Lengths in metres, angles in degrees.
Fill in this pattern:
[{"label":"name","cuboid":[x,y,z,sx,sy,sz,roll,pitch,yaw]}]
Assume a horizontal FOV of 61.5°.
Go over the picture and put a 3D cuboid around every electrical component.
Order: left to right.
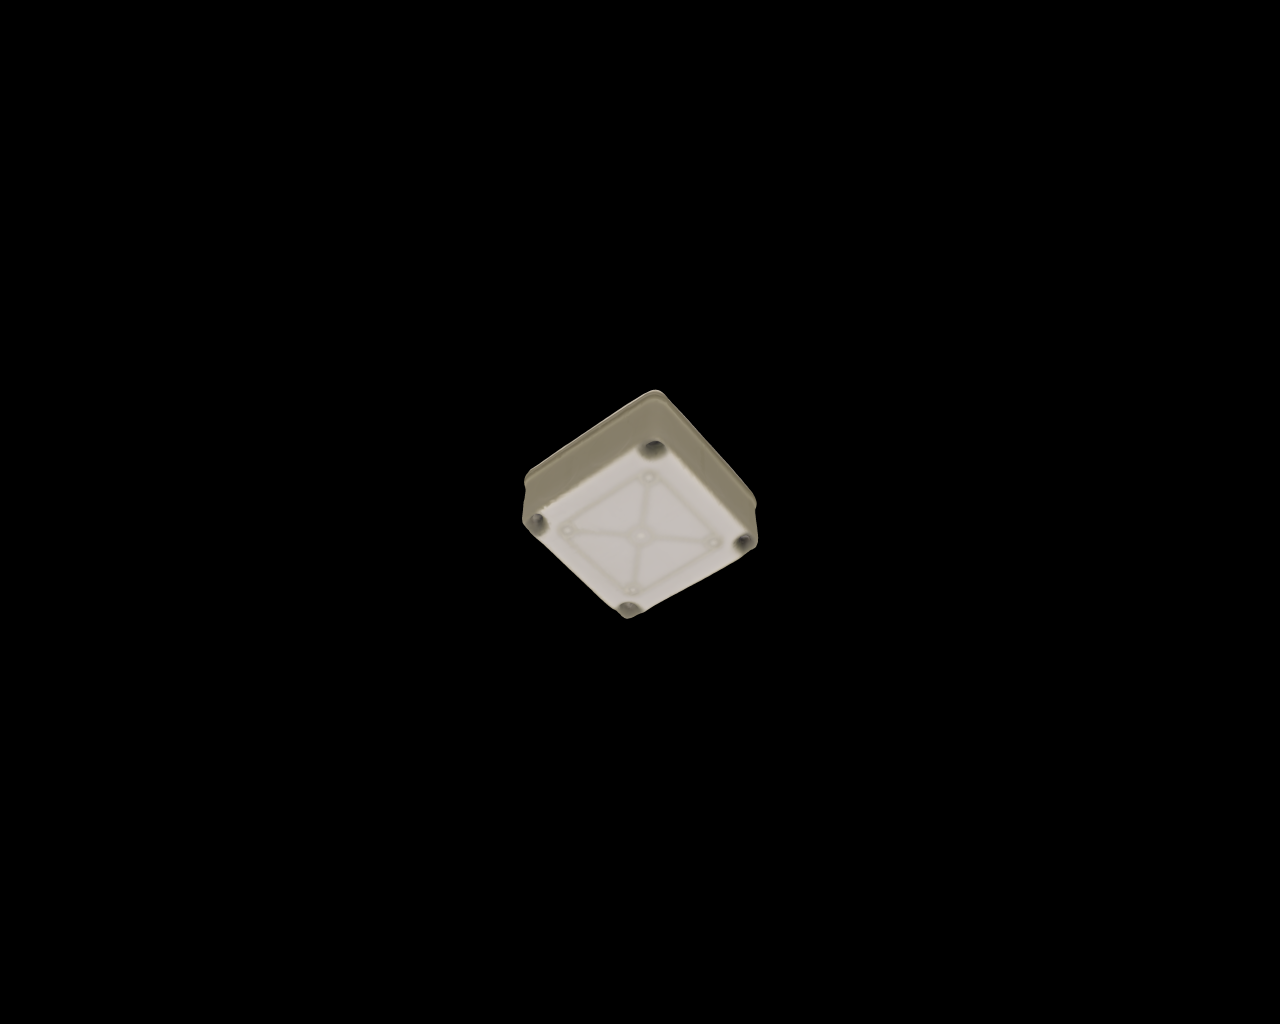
[{"label":"electrical component","cuboid":[0.001,-0.003,0.650,0.108,0.108,0.056,-32,32,22]}]
